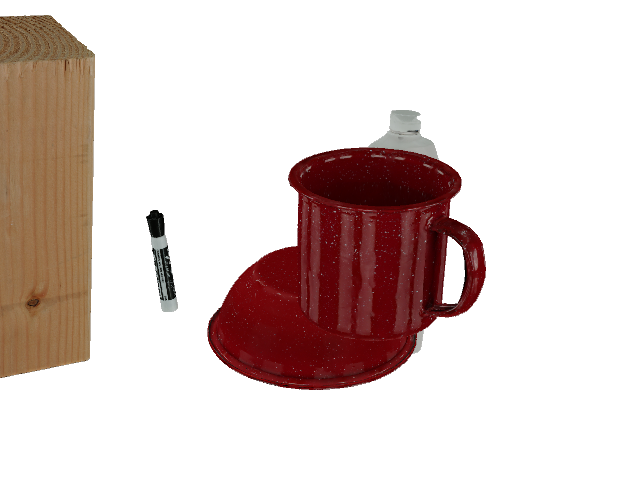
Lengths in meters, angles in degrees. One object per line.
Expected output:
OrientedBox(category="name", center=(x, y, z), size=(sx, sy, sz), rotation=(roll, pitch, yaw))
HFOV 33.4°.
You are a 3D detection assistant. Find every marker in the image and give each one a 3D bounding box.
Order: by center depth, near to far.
OrientedBox(category="marker", center=(-0.176, 0.023, 1.185), size=(0.020, 0.121, 0.020), rotation=(-5, 25, 2))

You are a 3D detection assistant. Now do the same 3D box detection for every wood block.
OrientedBox(category="wood block", center=(-0.197, -0.026, 0.662), size=(0.090, 0.206, 0.090), rotation=(-9, 31, -30))

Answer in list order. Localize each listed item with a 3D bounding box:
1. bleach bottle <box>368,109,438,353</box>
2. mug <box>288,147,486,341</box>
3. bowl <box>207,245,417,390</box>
OrientedBox(category="bleach bottle", center=(0.068, -0.008, 1.096), size=(0.102, 0.251, 0.068), rotation=(1, 18, -10))
OrientedBox(category="mug", center=(0.038, 0.005, 0.581), size=(0.117, 0.081, 0.093), rotation=(18, 29, 33))
OrientedBox(category="bowl", center=(-0.005, 0.047, 0.810), size=(0.162, 0.055, 0.162), rotation=(2, 25, -1))
